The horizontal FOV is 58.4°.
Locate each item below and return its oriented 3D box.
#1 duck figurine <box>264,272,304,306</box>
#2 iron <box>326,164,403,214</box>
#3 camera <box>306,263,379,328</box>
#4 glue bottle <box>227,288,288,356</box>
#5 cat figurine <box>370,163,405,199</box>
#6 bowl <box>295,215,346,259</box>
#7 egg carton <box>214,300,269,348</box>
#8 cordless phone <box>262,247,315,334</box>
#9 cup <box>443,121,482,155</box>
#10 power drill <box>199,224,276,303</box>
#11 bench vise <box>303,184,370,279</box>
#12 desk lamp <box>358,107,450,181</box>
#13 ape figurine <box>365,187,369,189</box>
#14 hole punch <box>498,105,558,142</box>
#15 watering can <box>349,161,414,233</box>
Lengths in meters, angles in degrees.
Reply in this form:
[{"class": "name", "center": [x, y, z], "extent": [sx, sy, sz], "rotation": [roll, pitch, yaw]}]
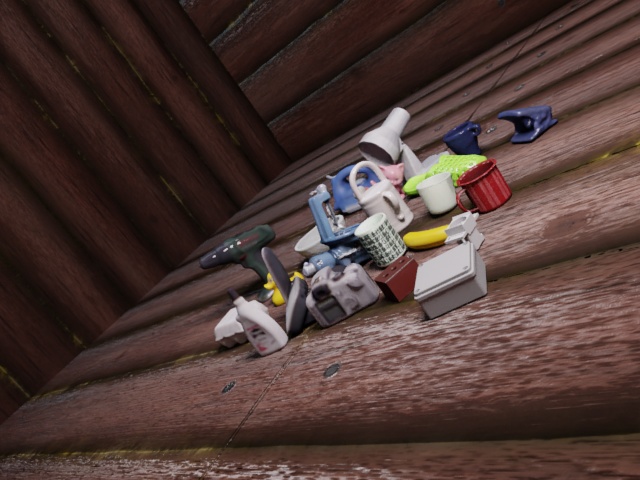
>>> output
[{"class": "duck figurine", "center": [-0.100, 0.113, 1.522], "extent": [0.104, 0.086, 0.077], "rotation": [-37, 14, -2]}, {"class": "iron", "center": [0.134, -0.187, 1.835], "extent": [0.257, 0.141, 0.119], "rotation": [-22, 19, 44]}, {"class": "camera", "center": [0.044, 0.093, 1.211], "extent": [0.143, 0.101, 0.137], "rotation": [-30, 15, 22]}, {"class": "glue bottle", "center": [-0.147, 0.174, 1.250], "extent": [0.078, 0.173, 0.037], "rotation": [-29, 16, 26]}, {"class": "cat figurine", "center": [0.201, -0.170, 1.664], "extent": [0.127, 0.118, 0.067], "rotation": [-21, 21, 47]}, {"class": "bowl", "center": [0.015, 0.006, 1.624], "extent": [0.167, 0.075, 0.167], "rotation": [-34, 14, 10]}, {"class": "egg carton", "center": [-0.197, 0.214, 1.457], "extent": [0.150, 0.069, 0.107], "rotation": [-25, 18, 38]}, {"class": "cordless phone", "center": [-0.082, 0.108, 1.287], "extent": [0.094, 0.185, 0.147], "rotation": [-35, 14, 2]}, {"class": "cup", "center": [0.400, -0.262, 1.537], "extent": [0.092, 0.095, 0.117], "rotation": [-44, 16, -30]}, {"class": "power drill", "center": [-0.200, 0.072, 1.639], "extent": [0.230, 0.208, 0.075], "rotation": [-41, 15, -18]}, {"class": "bench vise", "center": [0.030, -0.009, 1.331], "extent": [0.121, 0.220, 0.208], "rotation": [-23, 19, 43]}, {"class": "desk lamp", "center": [0.241, -0.270, 1.698], "extent": [0.203, 0.214, 0.117], "rotation": [-42, 15, -21]}, {"class": "ape figurine", "center": [0.150, -0.110, 1.644], "extent": [0.078, 0.092, 0.076], "rotation": [-42, 15, -24]}, {"class": "hole punch", "center": [0.510, -0.303, 1.416], "extent": [0.101, 0.091, 0.108], "rotation": [-38, 14, -7]}, {"class": "watering can", "center": [0.140, -0.109, 1.449], "extent": [0.172, 0.194, 0.101], "rotation": [-18, 23, 51]}]
